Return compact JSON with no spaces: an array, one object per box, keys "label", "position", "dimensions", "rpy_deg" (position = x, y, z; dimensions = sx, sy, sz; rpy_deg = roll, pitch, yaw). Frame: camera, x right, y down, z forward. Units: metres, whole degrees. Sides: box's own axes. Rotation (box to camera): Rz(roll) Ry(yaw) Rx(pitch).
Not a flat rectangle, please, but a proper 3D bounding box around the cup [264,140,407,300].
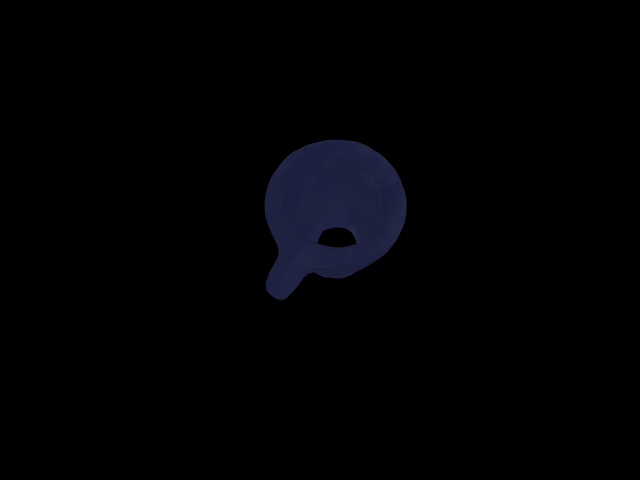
[{"label":"cup","position":[0.004,0.001,0.400],"dimensions":[0.091,0.095,0.118],"rpy_deg":[30,70,12]}]
